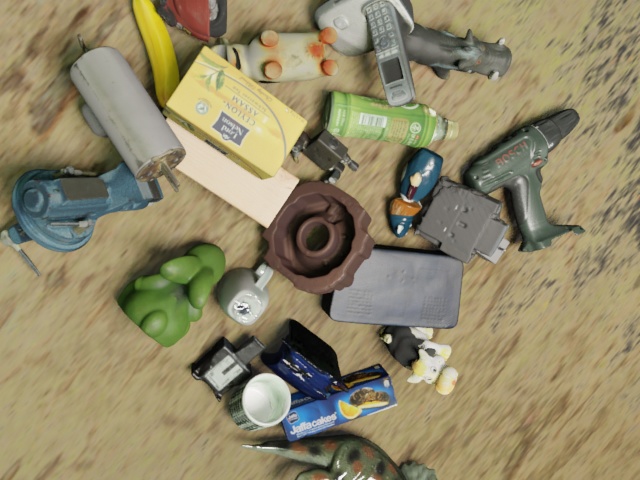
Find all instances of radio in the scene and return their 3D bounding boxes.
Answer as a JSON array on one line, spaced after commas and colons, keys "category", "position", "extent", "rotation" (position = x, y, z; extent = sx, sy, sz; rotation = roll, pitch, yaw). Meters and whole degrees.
[{"category": "radio", "position": [0.125, 0.076, 0.918], "extent": [0.230, 0.073, 0.131], "rotation": [5, 97, -14]}]

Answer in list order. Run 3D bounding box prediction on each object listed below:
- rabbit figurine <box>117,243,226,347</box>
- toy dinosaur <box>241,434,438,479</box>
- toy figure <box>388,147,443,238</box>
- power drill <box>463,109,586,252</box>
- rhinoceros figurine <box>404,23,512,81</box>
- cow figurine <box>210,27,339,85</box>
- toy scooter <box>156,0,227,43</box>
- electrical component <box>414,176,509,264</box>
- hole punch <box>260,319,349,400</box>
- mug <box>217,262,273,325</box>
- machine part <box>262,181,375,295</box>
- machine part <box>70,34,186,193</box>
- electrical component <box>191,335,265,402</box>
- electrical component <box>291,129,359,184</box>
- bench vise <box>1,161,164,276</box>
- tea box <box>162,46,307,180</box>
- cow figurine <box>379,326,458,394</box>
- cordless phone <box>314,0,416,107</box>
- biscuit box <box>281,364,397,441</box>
[{"category": "rabbit figurine", "position": [-0.215, 0.066, 0.819], "extent": [0.121, 0.159, 0.170], "rotation": [42, 74, -5]}, {"category": "toy dinosaur", "position": [0.072, 0.418, 0.937], "extent": [0.404, 0.131, 0.192], "rotation": [45, 71, -12]}, {"category": "toy figure", "position": [0.154, -0.077, 0.901], "extent": [0.064, 0.058, 0.154], "rotation": [7, 117, -40]}, {"category": "power drill", "position": [0.380, -0.095, 0.929], "extent": [0.232, 0.086, 0.207], "rotation": [-24, 98, -4]}, {"category": "rhinoceros figurine", "position": [0.208, -0.303, 0.855], "extent": [0.190, 0.112, 0.073], "rotation": [12, 95, -5]}, {"category": "cow figurine", "position": [-0.083, -0.270, 0.806], "extent": [0.195, 0.127, 0.085], "rotation": [-14, 104, -24]}, {"category": "toy scooter", "position": [-0.201, -0.383, 0.777], "extent": [0.135, 0.075, 0.183], "rotation": [-1, 96, -12]}, {"category": "electrical component", "position": [0.239, -0.030, 0.890], "extent": [0.134, 0.058, 0.114], "rotation": [28, 111, 19]}, {"category": "hole punch", "position": [-0.033, 0.210, 0.889], "extent": [0.142, 0.116, 0.092], "rotation": [43, 97, -14]}, {"category": "mug", "position": [-0.111, 0.087, 0.852], "extent": [0.109, 0.107, 0.080], "rotation": [-44, 106, 0]}, {"category": "machine part", "position": [-0.002, -0.003, 0.845], "extent": [0.180, 0.056, 0.179], "rotation": [-5, 75, 20]}, {"category": "machine part", "position": [-0.256, -0.166, 0.717], "extent": [0.079, 0.079, 0.243], "rotation": [-35, 87, -4]}, {"category": "electrical component", "position": [-0.148, 0.200, 0.893], "extent": [0.119, 0.048, 0.074], "rotation": [-44, 105, -3]}, {"category": "electrical component", "position": [0.003, -0.133, 0.864], "extent": [0.102, 0.078, 0.045], "rotation": [41, 65, -20]}, {"category": "bench vise", "position": [-0.354, -0.046, 0.767], "extent": [0.241, 0.223, 0.128], "rotation": [-23, 100, 23]}, {"category": "tea box", "position": [-0.116, -0.168, 0.735], "extent": [0.169, 0.068, 0.098], "rotation": [32, 80, -20]}, {"category": "cow figurine", "position": [0.161, 0.189, 0.894], "extent": [0.098, 0.167, 0.068], "rotation": [19, 100, -15]}, {"category": "cordless phone", "position": [0.079, -0.285, 0.812], "extent": [0.089, 0.147, 0.184], "rotation": [-21, 100, -45]}, {"category": "biscuit box", "position": [0.028, 0.281, 0.935], "extent": [0.203, 0.063, 0.059], "rotation": [-17, 101, -9]}]
